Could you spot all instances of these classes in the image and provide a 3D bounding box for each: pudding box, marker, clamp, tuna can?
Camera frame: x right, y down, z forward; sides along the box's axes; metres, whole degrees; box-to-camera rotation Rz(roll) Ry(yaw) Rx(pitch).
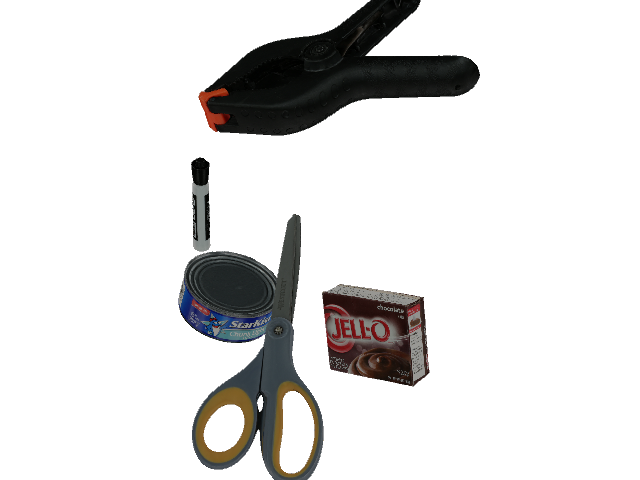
[{"bbox_3d":[0.058,0.098,1.130,0.114,0.090,0.039,6,20,36],"label":"pudding box"},{"bbox_3d":[-0.127,-0.038,1.131,0.020,0.121,0.020,3,43,-3],"label":"marker"},{"bbox_3d":[0.012,-0.103,0.670,0.171,0.039,0.120,-28,39,-6],"label":"clamp"},{"bbox_3d":[-0.078,0.049,0.916,0.086,0.034,0.086,13,34,-9],"label":"tuna can"}]

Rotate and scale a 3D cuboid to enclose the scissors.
[{"bbox_3d":[-0.046,0.074,0.734,0.096,0.202,0.016,-11,-32,1],"label":"scissors"}]
